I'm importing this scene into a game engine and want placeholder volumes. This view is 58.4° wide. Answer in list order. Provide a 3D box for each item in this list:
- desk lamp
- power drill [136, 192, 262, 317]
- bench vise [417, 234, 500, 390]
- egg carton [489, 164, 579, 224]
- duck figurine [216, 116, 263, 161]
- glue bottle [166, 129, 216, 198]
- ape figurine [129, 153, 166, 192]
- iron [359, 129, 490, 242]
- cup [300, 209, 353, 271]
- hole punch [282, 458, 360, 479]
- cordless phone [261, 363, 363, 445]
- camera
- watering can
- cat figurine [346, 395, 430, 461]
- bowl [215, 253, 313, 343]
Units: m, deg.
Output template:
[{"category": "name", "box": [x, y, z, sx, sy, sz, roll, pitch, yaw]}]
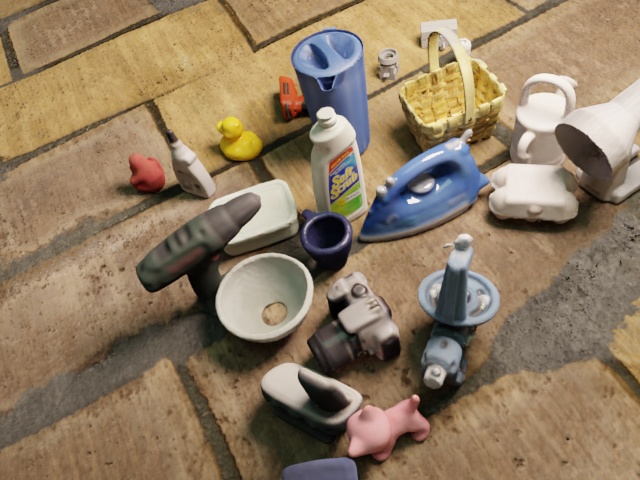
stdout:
[{"category": "desk lamp", "box": [0.496, -0.165, 0.964, 0.203, 0.214, 0.117, -32, 55, -11]}, {"category": "power drill", "box": [-0.180, 0.034, 0.965, 0.230, 0.209, 0.075, -29, 55, -9]}, {"category": "bench vise", "box": [0.203, 0.106, 0.829, 0.121, 0.220, 0.207, -2, 55, 10]}, {"category": "egg carton", "box": [0.378, -0.080, 1.018, 0.150, 0.069, 0.107, 4, 56, 14]}, {"category": "duck figurine", "box": [-0.176, -0.223, 1.223, 0.104, 0.086, 0.077, 22, 62, 24]}, {"category": "glue bottle", "box": [-0.267, -0.155, 1.139, 0.078, 0.173, 0.037, 19, 61, 23]}, {"category": "ape figurine", "box": [-0.371, -0.148, 1.206, 0.078, 0.092, 0.076, -42, 58, -18]}, {"category": "iron", "box": [0.174, -0.098, 1.027, 0.258, 0.142, 0.118, -29, 55, -9]}, {"category": "cup", "box": [0.009, 0.004, 1.019, 0.092, 0.095, 0.117, -35, 56, -13]}, {"category": "hole punch", "box": [0.008, 0.355, 0.773, 0.108, 0.091, 0.101, -10, 54, 4]}, {"category": "cordless phone", "box": [-0.022, 0.208, 0.824, 0.147, 0.185, 0.094, 17, 60, 22]}, {"category": "camera", "box": [0.041, 0.136, 0.914, 0.137, 0.101, 0.143, -28, 54, -9]}, {"category": "watering can", "box": [0.406, -0.226, 1.037, 0.100, 0.194, 0.173, 8, 57, 17]}, {"category": "cat figurine", "box": [0.090, 0.259, 0.807, 0.128, 0.118, 0.067, -28, 54, -8]}, {"category": "bowl", "box": [-0.088, 0.109, 0.976, 0.167, 0.075, 0.167, -5, 54, 8]}]
